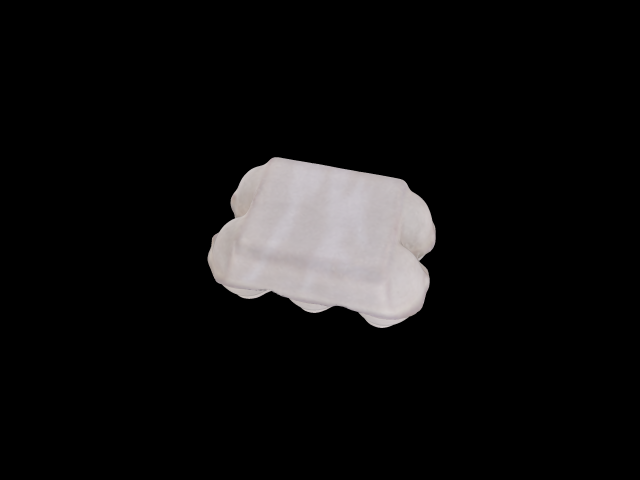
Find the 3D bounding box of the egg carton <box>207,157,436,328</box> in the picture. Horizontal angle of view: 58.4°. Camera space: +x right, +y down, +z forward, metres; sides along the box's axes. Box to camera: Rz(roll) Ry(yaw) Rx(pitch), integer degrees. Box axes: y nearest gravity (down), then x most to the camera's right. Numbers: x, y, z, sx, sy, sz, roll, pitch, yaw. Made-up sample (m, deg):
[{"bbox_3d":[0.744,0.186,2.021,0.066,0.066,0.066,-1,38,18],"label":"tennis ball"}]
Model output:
[{"bbox_3d":[0.004,0.001,0.400,0.150,0.069,0.107,10,54,8],"label":"egg carton"}]
